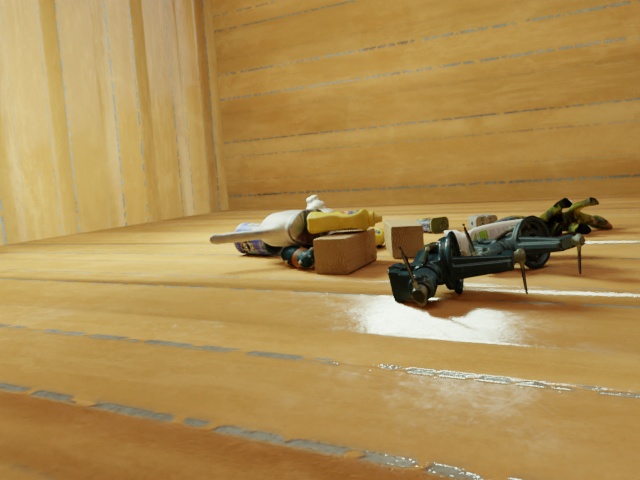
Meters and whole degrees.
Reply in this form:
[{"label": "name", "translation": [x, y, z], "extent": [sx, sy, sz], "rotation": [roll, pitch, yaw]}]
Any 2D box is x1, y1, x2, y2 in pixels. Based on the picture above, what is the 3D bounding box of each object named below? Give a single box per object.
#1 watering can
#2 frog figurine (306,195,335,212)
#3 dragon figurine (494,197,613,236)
[{"label": "watering can", "translation": [-0.119, -0.025, 1.469], "extent": [0.223, 0.104, 0.350], "rotation": [-4, 7, 45]}, {"label": "frog figurine", "translation": [0.006, -0.107, 2.133], "extent": [0.138, 0.159, 0.123], "rotation": [-9, 9, -41]}, {"label": "dragon figurine", "translation": [0.756, -0.054, 1.692], "extent": [0.410, 0.123, 0.240], "rotation": [-1, -10, 6]}]
